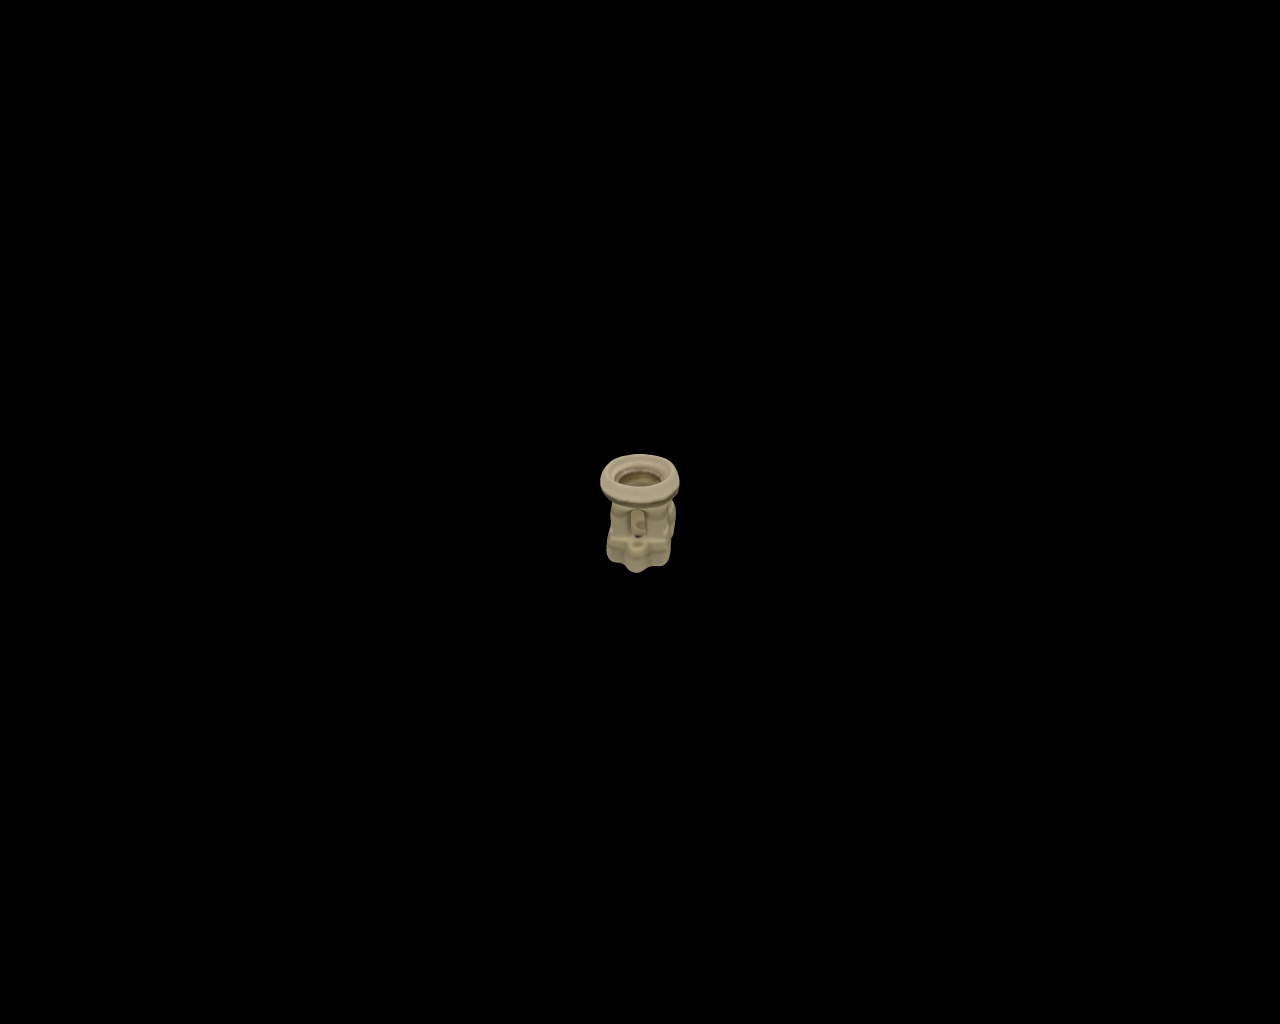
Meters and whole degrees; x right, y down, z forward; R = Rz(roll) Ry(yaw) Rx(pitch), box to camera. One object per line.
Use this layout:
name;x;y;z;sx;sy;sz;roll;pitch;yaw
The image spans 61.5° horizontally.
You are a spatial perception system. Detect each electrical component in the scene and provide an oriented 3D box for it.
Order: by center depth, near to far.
electrical component;0.001;-0.003;0.650;0.048;0.055;0.066;3;34;5
